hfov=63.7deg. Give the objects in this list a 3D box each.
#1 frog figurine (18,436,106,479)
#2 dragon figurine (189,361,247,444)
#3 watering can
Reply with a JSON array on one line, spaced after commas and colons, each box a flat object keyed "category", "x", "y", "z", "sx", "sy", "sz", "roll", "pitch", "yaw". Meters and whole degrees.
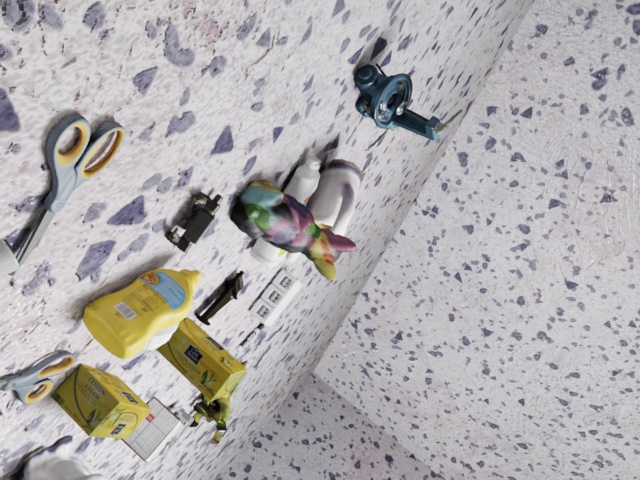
[{"category": "frog figurine", "x": -0.433, "y": 0.434, "z": 0.882, "sx": 0.124, "sy": 0.160, "sz": 0.135, "roll": -48, "pitch": 165, "yaw": -16}, {"category": "dragon figurine", "x": -0.298, "y": 0.473, "z": 1.623, "sx": 0.402, "sy": 0.122, "sz": 0.248, "roll": -61, "pitch": -179, "yaw": 32}, {"category": "watering can", "x": 0.004, "y": -0.061, "z": 1.220, "sx": 0.344, "sy": 0.103, "sz": 0.228, "roll": -29, "pitch": -141, "yaw": 64}]
